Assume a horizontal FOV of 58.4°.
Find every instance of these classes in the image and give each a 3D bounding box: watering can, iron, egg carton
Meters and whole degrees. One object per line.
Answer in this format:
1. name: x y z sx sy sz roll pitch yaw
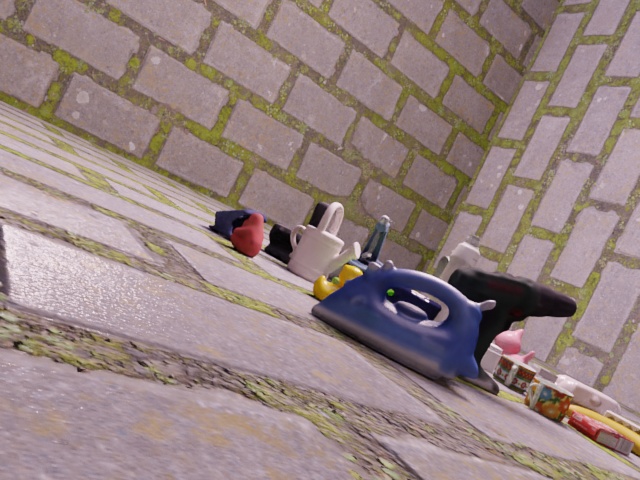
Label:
1. watering can: 0.013 0.005 1.360 0.173 0.194 0.101 26 1 1
2. iron: 0.130 0.106 0.866 0.258 0.141 0.119 26 1 4
3. egg carton: 0.579 0.357 1.262 0.150 0.069 0.107 26 1 3

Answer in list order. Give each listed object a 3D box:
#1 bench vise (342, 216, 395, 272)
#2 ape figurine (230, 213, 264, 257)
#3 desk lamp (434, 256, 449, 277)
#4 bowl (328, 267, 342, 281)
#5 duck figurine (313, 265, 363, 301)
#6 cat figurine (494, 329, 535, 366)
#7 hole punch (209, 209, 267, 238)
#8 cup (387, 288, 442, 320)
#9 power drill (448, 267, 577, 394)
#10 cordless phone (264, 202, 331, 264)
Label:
1. bench vise: 0.114 0.038 1.465 0.121 0.220 0.207 26 1 -8
2. ape figurine: -0.149 -0.014 1.232 0.078 0.092 0.076 25 2 -34
3. desk lamp: 0.377 0.170 1.518 0.203 0.213 0.118 26 1 -9
4. bowl: 0.057 0.086 1.628 0.167 0.075 0.167 26 1 0
5. duck figurine: 0.045 0.088 1.094 0.104 0.086 0.077 26 1 -3
6. cat figurine: 0.467 0.271 1.391 0.067 0.118 0.127 26 2 -27
7. hole punch: -0.200 -0.044 1.399 0.100 0.091 0.109 27 1 26
8. cup: 0.153 0.137 1.054 0.118 0.095 0.091 26 1 -9
9. power drill: 0.311 0.154 1.001 0.230 0.208 0.075 26 1 -9
10. cordless phone: -0.049 -0.024 1.502 0.147 0.185 0.094 27 1 24
